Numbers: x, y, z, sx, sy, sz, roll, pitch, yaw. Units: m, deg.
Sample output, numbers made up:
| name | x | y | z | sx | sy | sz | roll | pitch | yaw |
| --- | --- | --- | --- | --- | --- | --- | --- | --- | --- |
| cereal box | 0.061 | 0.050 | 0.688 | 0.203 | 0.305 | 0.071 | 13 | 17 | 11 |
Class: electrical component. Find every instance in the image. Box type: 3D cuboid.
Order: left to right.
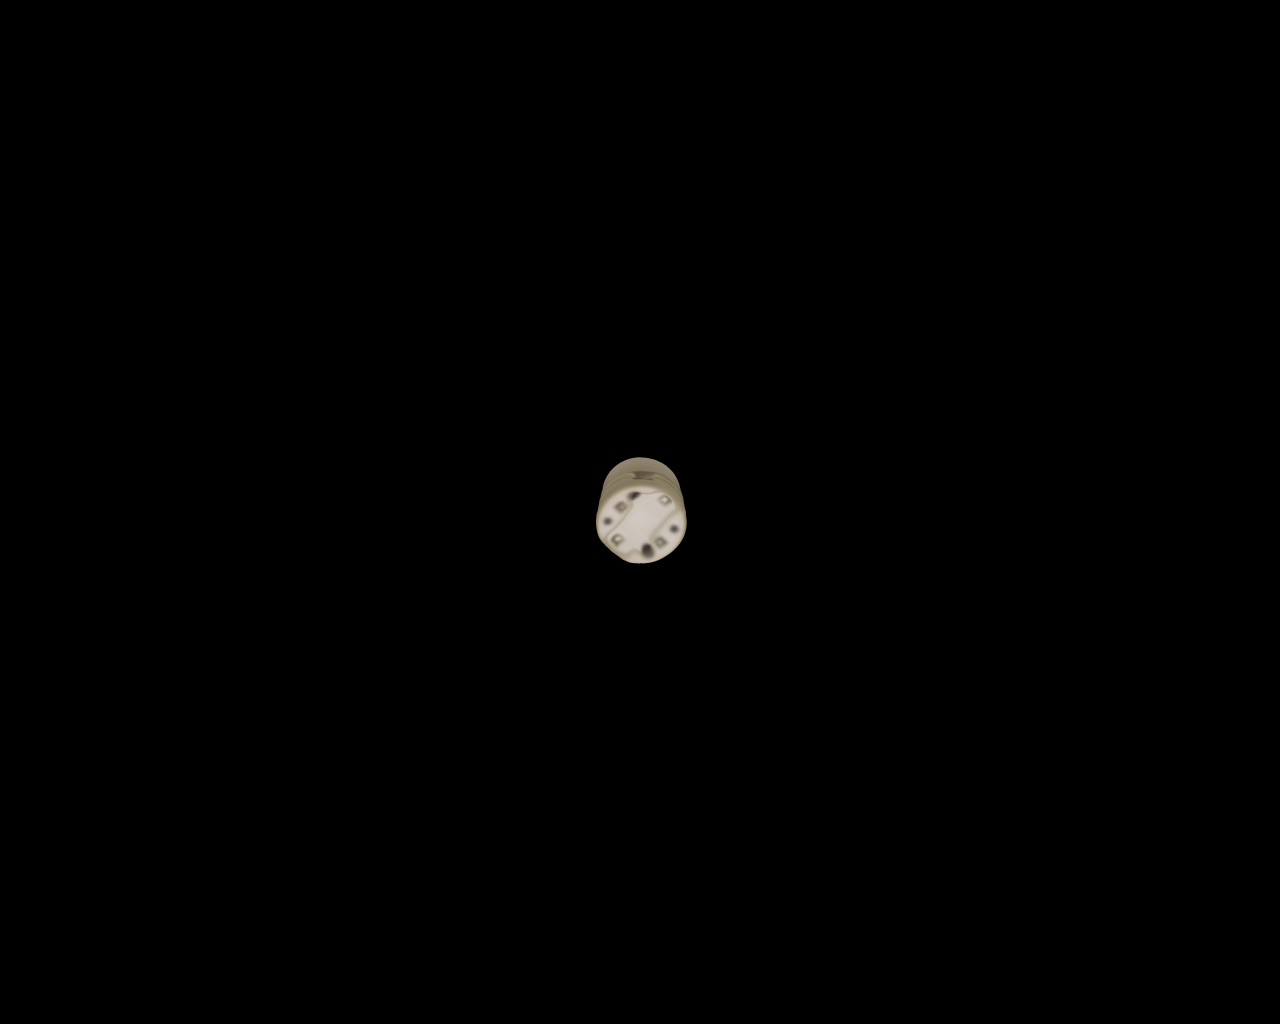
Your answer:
| name | x | y | z | sx | sy | sz | roll | pitch | yaw |
| --- | --- | --- | --- | --- | --- | --- | --- | --- | --- |
| electrical component | 0.001 | -0.003 | 0.650 | 0.055 | 0.055 | 0.047 | 0 | 27 | 0 |
